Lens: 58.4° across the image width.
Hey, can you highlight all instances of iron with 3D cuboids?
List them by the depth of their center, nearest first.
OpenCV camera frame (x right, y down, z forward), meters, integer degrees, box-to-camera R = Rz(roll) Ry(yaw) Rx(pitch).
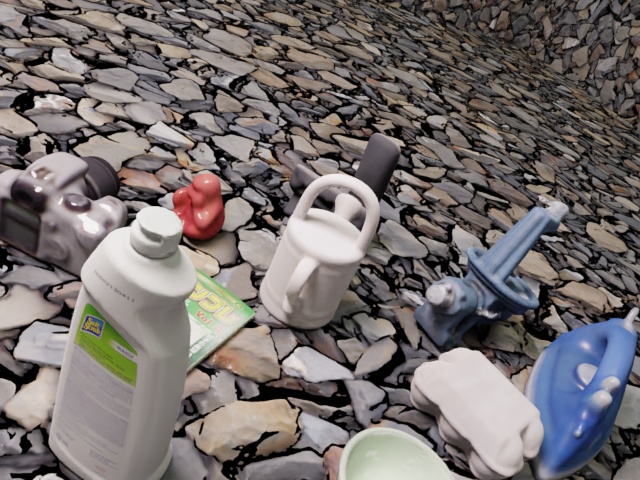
[{"bbox_3d":[0.339,0.181,0.711,0.118,0.141,0.259,36,34,15],"label":"iron"}]

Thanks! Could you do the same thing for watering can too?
[{"bbox_3d":[0.004,0.001,0.687,0.101,0.194,0.172,16,34,-14],"label":"watering can"}]

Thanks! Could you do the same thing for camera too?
[{"bbox_3d":[-0.275,-0.046,0.654,0.143,0.101,0.137,27,33,2],"label":"camera"}]

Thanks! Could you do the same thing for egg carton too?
[{"bbox_3d":[0.178,0.194,0.651,0.107,0.069,0.150,-13,49,-44],"label":"egg carton"}]

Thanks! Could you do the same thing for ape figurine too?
[{"bbox_3d":[-0.155,-0.047,0.743,0.076,0.092,0.077,8,37,-25],"label":"ape figurine"}]

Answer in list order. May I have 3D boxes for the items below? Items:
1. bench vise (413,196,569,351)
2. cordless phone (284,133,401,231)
[{"bbox_3d":[0.237,0.049,0.752,0.121,0.219,0.208,38,35,19],"label":"bench vise"},{"bbox_3d":[0.036,-0.093,0.847,0.147,0.185,0.094,34,34,12],"label":"cordless phone"}]
